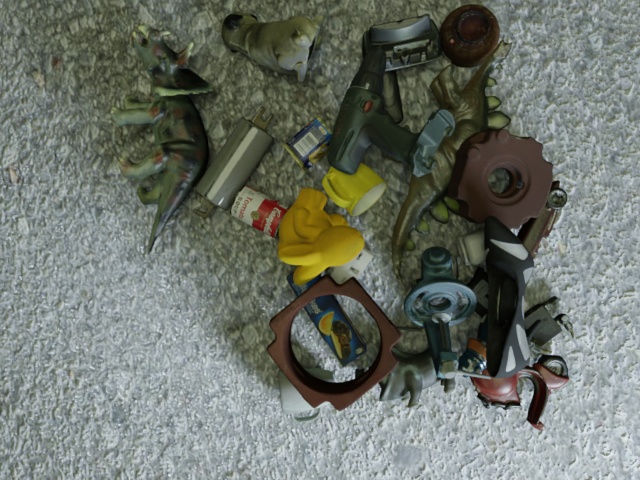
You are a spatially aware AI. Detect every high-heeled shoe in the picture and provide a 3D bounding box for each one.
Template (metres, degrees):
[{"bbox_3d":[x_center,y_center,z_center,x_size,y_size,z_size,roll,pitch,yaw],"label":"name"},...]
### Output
[{"bbox_3d":[0.285,0.097,0.874,0.145,0.086,0.248,-33,102,-25],"label":"high-heeled shoe"}]

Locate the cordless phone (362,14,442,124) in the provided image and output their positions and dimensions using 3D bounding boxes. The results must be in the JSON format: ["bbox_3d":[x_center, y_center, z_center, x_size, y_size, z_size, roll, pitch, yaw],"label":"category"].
[{"bbox_3d":[0.160,-0.315,1.009,0.147,0.089,0.184,-10,101,6],"label":"cordless phone"}]

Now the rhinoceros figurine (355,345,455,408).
[{"bbox_3d":[0.161,0.250,1.005,0.190,0.073,0.112,-16,90,6],"label":"rhinoceros figurine"}]

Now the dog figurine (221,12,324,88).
[{"bbox_3d":[-0.100,-0.371,0.984,0.191,0.172,0.121,19,82,-2],"label":"dog figurine"}]

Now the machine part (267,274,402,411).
[{"bbox_3d":[0.025,0.177,0.949,0.201,0.087,0.201,-40,85,4],"label":"machine part"}]

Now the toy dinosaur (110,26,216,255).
[{"bbox_3d":[-0.281,-0.187,1.032,0.192,0.131,0.404,-10,96,6],"label":"toy dinosaur"}]

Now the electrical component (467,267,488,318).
[{"bbox_3d":[0.319,0.114,1.001,0.075,0.048,0.119,-45,85,5],"label":"electrical component"}]

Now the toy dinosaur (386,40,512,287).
[{"bbox_3d":[0.226,-0.144,0.983,0.198,0.105,0.471,32,98,1],"label":"toy dinosaur"}]

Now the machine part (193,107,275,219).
[{"bbox_3d":[-0.163,-0.145,1.034,0.079,0.079,0.243,33,93,5],"label":"machine part"}]

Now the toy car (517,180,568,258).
[{"bbox_3d":[0.387,-0.013,0.973,0.053,0.089,0.202,28,92,5],"label":"toy car"}]

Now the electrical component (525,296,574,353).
[{"bbox_3d":[0.415,0.161,0.992,0.102,0.045,0.078,-32,89,5],"label":"electrical component"}]

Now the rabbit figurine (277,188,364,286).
[{"bbox_3d":[-0.002,-0.003,0.944,0.162,0.173,0.121,-41,127,-20],"label":"rabbit figurine"}]

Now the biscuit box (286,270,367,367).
[{"bbox_3d":[0.013,0.138,1.025,0.059,0.063,0.202,-33,87,3],"label":"biscuit box"}]

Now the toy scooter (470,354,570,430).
[{"bbox_3d":[0.361,0.275,0.982,0.184,0.075,0.135,3,84,3],"label":"toy scooter"}]

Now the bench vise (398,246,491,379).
[{"bbox_3d":[0.201,0.140,0.915,0.129,0.241,0.223,4,133,-2],"label":"bench vise"}]

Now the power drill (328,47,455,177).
[{"bbox_3d":[0.118,-0.207,0.908,0.208,0.086,0.232,28,94,30],"label":"power drill"}]

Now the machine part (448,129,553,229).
[{"bbox_3d":[0.310,-0.102,0.921,0.179,0.056,0.179,-1,98,-6],"label":"machine part"}]

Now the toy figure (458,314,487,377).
[{"bbox_3d":[0.299,0.181,0.947,0.057,0.064,0.154,40,86,-23],"label":"toy figure"}]

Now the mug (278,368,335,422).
[{"bbox_3d":[-0.021,0.294,1.024,0.107,0.081,0.109,-8,98,-1],"label":"mug"}]
